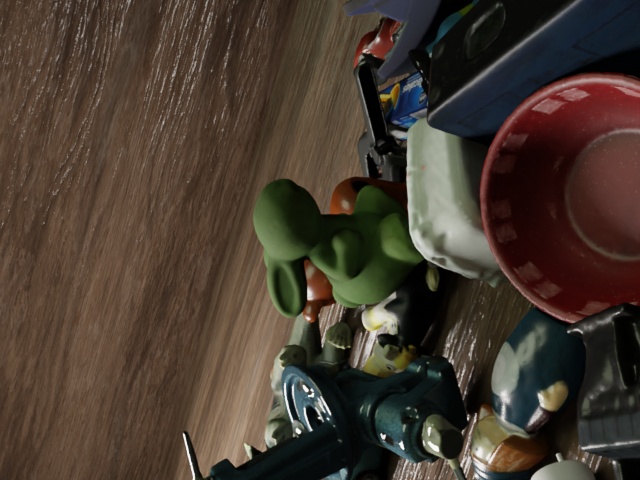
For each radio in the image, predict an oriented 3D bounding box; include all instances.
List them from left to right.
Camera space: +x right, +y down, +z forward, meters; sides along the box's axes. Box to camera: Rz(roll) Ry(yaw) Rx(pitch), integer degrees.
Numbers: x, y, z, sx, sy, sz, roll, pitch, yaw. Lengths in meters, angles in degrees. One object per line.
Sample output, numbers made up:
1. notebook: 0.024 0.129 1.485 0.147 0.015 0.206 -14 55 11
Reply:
1. radio: 0.178 -0.134 0.361 0.229 0.131 0.073 147 132 -66

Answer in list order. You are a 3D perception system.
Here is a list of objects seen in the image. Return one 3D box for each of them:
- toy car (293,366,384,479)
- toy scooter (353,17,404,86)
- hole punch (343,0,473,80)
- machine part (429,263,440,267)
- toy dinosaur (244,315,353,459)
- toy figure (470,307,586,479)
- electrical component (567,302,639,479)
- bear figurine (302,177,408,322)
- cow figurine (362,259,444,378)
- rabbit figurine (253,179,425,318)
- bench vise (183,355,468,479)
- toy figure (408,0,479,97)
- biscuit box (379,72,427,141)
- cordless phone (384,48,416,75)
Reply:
1. toy car: 0.022 0.229 0.636 0.109 0.103 0.161 -170 94 -73
2. toy scooter: 0.120 -0.351 0.904 0.184 0.075 0.135 151 133 -63
3. hole punch: 0.104 -0.232 0.556 0.116 0.092 0.142 -18 9 40
4. machine part: 0.139 -0.031 0.565 0.139 0.039 0.084 -76 -1 -47
5. toy dinosaur: -0.035 0.238 0.805 0.192 0.131 0.405 137 152 -59
6. toy figure: 0.149 0.127 0.401 0.064 0.058 0.154 -6 -63 -64
7. electrical component: 0.180 0.101 0.288 0.047 0.075 0.119 130 155 -55
8. bear figurine: 0.046 0.018 0.720 0.120 0.132 0.195 -100 25 -57
9. cow figurine: 0.097 0.085 0.593 0.098 0.068 0.167 -26 51 61
10. rabbit figurine: -0.001 -0.002 0.574 0.159 0.170 0.121 -51 29 27
11. bench vise: 0.007 0.179 0.478 0.224 0.241 0.128 16 121 59
12. toy figure: 0.172 -0.189 0.482 0.180 0.082 0.089 -30 46 13
13. biscuit box: 0.132 -0.182 0.730 0.203 0.059 0.062 -169 94 -73
14. cordless phone: 0.176 -0.303 0.704 0.184 0.089 0.147 -63 15 -1
